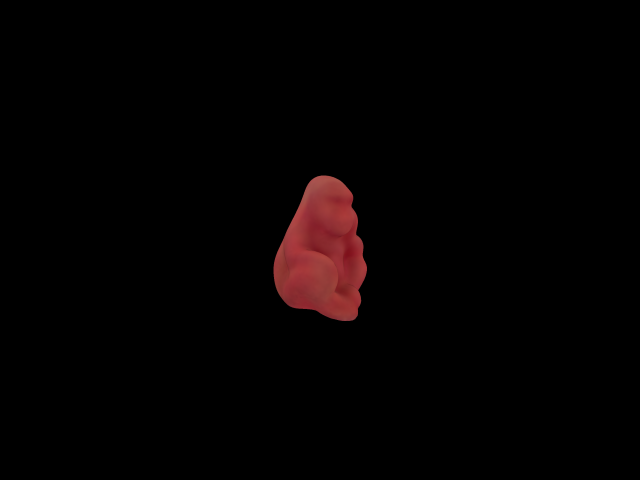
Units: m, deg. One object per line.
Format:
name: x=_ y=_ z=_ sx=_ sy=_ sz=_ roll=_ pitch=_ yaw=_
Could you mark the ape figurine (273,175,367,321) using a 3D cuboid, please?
ape figurine: x=0.004 y=0.001 z=0.400 sx=0.075 sy=0.092 sz=0.078 roll=11 pitch=17 yaw=42
